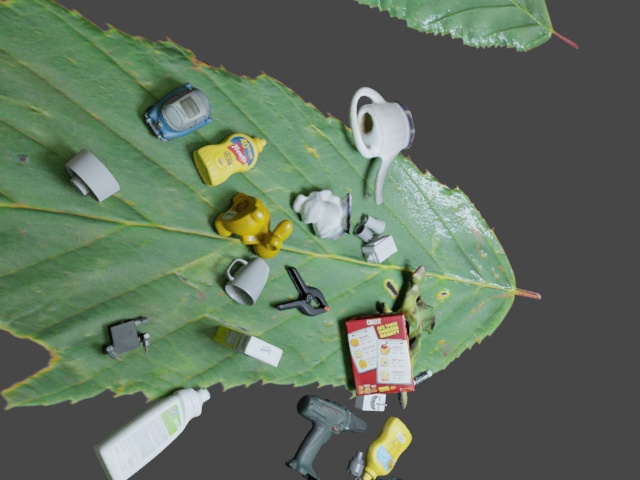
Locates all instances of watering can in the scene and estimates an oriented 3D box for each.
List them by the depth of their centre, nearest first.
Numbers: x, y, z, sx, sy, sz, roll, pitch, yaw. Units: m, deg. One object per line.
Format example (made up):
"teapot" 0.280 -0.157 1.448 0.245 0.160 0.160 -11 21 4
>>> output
"watering can" 0.191 -0.292 1.551 0.226 0.103 0.346 -18 95 -37

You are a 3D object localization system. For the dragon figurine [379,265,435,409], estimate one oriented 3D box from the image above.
"dragon figurine" 0.298 0.282 1.590 0.244 0.122 0.407 -14 103 -45

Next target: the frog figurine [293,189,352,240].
"frog figurine" 0.004 -0.071 1.416 0.159 0.123 0.137 4 93 0
